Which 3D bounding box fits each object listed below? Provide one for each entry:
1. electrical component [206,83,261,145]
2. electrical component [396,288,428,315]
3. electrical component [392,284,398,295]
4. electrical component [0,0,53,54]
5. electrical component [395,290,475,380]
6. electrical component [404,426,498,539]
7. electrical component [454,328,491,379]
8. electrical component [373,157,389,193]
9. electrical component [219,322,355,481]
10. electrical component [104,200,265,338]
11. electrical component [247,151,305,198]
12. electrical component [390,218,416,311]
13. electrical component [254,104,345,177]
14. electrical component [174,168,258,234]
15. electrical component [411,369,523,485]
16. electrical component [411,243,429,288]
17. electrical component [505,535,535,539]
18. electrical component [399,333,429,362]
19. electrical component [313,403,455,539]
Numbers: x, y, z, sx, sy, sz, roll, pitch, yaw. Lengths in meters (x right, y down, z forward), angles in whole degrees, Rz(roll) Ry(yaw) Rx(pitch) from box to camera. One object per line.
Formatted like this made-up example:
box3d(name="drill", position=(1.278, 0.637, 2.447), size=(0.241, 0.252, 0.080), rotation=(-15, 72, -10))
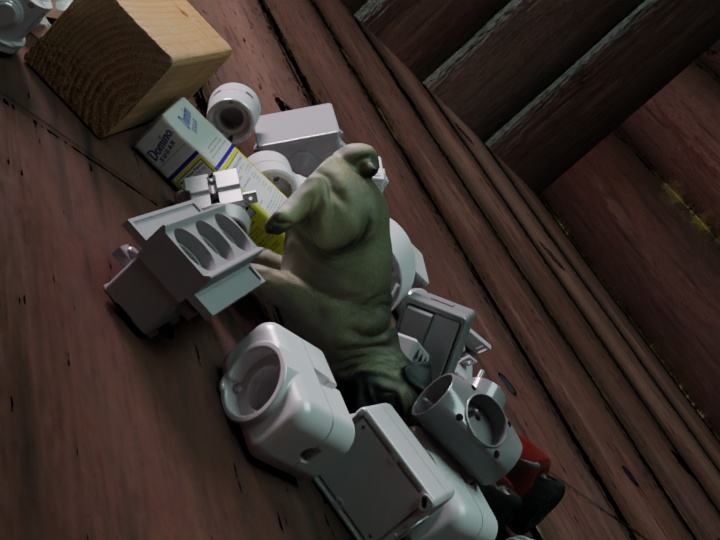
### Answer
box3d(name="electrical component", position=(-0.132, -0.160, 1.115), size=(0.055, 0.055, 0.047), rotation=(43, 19, -19))
box3d(name="electrical component", position=(0.063, 0.049, 1.171), size=(0.040, 0.040, 0.046), rotation=(35, 26, -43))
box3d(name="electrical component", position=(0.000, 0.007, 1.049), size=(0.078, 0.058, 0.057), rotation=(27, 4, 15))
box3d(name="electrical component", position=(-0.277, -0.207, 0.811), size=(0.080, 0.051, 0.080), rotation=(45, 15, -15))
box3d(name="electrical component", position=(0.060, 0.074, 1.000), size=(0.062, 0.096, 0.061), rotation=(21, 10, 12))
box3d(name="electrical component", position=(0.052, 0.166, 0.796), size=(0.059, 0.054, 0.095), rotation=(34, 20, -46))
box3d(name="electrical component", position=(0.085, 0.091, 1.068), size=(0.042, 0.081, 0.063), rotation=(39, 39, -31))
box3d(name="electrical component", position=(-0.018, -0.099, 1.212), size=(0.100, 0.048, 0.099), rotation=(6, 23, -5))
box3d(name="electrical component", position=(-0.051, 0.084, 0.708), size=(0.059, 0.054, 0.095), rotation=(36, 19, -42))
box3d(name="electrical component", position=(-0.117, -0.001, 0.720), size=(0.078, 0.063, 0.121), rotation=(48, 14, 0))
box3d(name="electrical component", position=(-0.065, -0.071, 1.078), size=(0.138, 0.052, 0.073), rotation=(39, 17, -35))
box3d(name="electrical component", position=(0.000, 0.000, 0.995), size=(0.099, 0.099, 0.064), rotation=(48, 20, -2))
box3d(name="electrical component", position=(-0.066, -0.136, 1.162), size=(0.099, 0.100, 0.048), rotation=(-105, -175, -61))
box3d(name="electrical component", position=(-0.114, -0.046, 0.867), size=(0.048, 0.066, 0.055), rotation=(84, -8, -47))
box3d(name="electrical component", position=(0.087, 0.108, 0.812), size=(0.077, 0.044, 0.079), rotation=(45, 44, -11))
box3d(name="electrical component", position=(0.028, -0.015, 1.212), size=(0.100, 0.048, 0.099), rotation=(44, 15, -18))
box3d(name="electrical component", position=(0.131, 0.236, 0.889), size=(0.061, 0.035, 0.035), rotation=(32, 22, -43))
box3d(name="electrical component", position=(0.012, 0.076, 0.921), size=(0.077, 0.047, 0.065), rotation=(19, -11, 18))
box3d(name="electrical component", position=(0.010, 0.136, 0.738), size=(0.096, 0.062, 0.061), rotation=(52, 15, 15))
